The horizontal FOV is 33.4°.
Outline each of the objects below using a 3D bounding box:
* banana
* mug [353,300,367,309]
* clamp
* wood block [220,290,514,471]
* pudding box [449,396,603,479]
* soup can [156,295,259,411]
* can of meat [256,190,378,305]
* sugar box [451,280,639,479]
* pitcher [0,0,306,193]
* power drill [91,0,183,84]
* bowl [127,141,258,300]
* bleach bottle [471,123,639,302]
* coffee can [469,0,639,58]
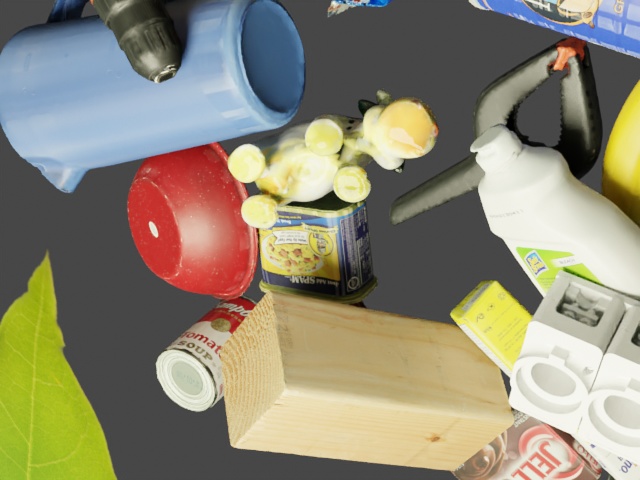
[{"bbox_3d":[0.234,-0.079,0.706,0.070,0.037,0.198,42,131,9],"label":"banana"},{"bbox_3d":[-0.013,0.097,0.944,0.093,0.081,0.117,16,123,26],"label":"mug"},{"bbox_3d":[0.154,-0.048,0.779,0.164,0.036,0.210,34,130,11],"label":"clamp"},{"bbox_3d":[0.036,0.115,0.837,0.205,0.090,0.091,13,137,-28],"label":"wood block"},{"bbox_3d":[0.170,0.183,0.898,0.090,0.039,0.114,45,131,4],"label":"pudding box"},{"bbox_3d":[-0.096,0.104,0.990,0.069,0.102,0.068,16,124,25],"label":"soup can"},{"bbox_3d":[-0.006,0.001,0.902,0.102,0.057,0.084,8,118,30],"label":"can of meat"},{"bbox_3d":[0.178,0.106,0.814,0.176,0.093,0.048,43,91,3],"label":"sugar box"},{"bbox_3d":[-0.137,-0.141,0.873,0.243,0.144,0.149,-5,125,32],"label":"pitcher"},{"bbox_3d":[-0.113,-0.226,0.733,0.188,0.057,0.184,-37,77,44],"label":"power drill"},{"bbox_3d":[-0.123,-0.017,0.937,0.162,0.055,0.162,29,128,44],"label":"bowl"},{"bbox_3d":[0.194,0.021,0.731,0.250,0.068,0.103,49,149,-16],"label":"bleach bottle"},{"bbox_3d":[0.171,-0.171,0.643,0.140,0.102,0.103,26,128,28],"label":"coffee can"}]
